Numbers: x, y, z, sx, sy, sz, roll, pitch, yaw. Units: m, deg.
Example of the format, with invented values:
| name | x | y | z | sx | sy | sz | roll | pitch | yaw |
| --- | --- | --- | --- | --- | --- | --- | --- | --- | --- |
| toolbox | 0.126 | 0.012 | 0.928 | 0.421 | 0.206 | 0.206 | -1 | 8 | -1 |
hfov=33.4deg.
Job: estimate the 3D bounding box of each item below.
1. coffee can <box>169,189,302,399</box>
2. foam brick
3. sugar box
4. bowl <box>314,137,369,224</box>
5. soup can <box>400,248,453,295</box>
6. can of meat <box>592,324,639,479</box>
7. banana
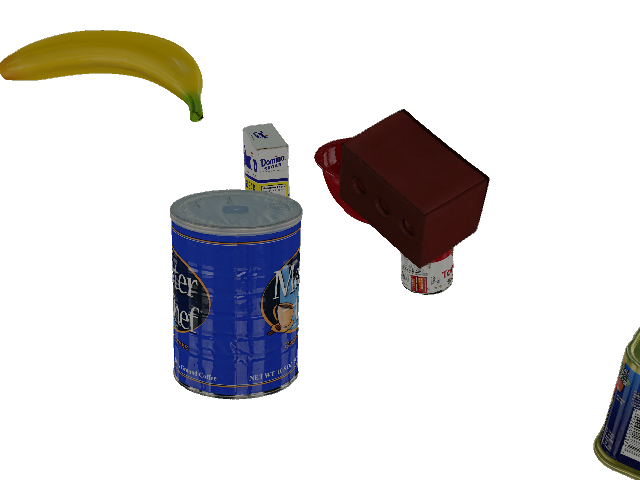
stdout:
| name | x | y | z | sx | sy | sz | roll | pitch | yaw |
| --- | --- | --- | --- | --- | --- | --- | --- | --- | --- |
| coffee can | -0.067 | 0.040 | 0.847 | 0.103 | 0.140 | 0.103 | 1 | 18 | -1 |
| foam brick | 0.056 | -0.032 | 0.659 | 0.051 | 0.053 | 0.078 | -32 | 58 | -25 |
| sugar box | -0.067 | -0.048 | 1.328 | 0.048 | 0.176 | 0.093 | -9 | 25 | -12 |
| bowl | 0.072 | -0.055 | 1.101 | 0.162 | 0.055 | 0.162 | 5 | 24 | -2 |
| soup can | 0.131 | 0.009 | 1.327 | 0.068 | 0.102 | 0.068 | -4 | 34 | 2 |
| can of meat | 0.224 | 0.094 | 0.695 | 0.057 | 0.084 | 0.101 | 22 | 37 | 23 |
| banana | -0.178 | -0.151 | 0.909 | 0.198 | 0.069 | 0.037 | 13 | -40 | 18 |
